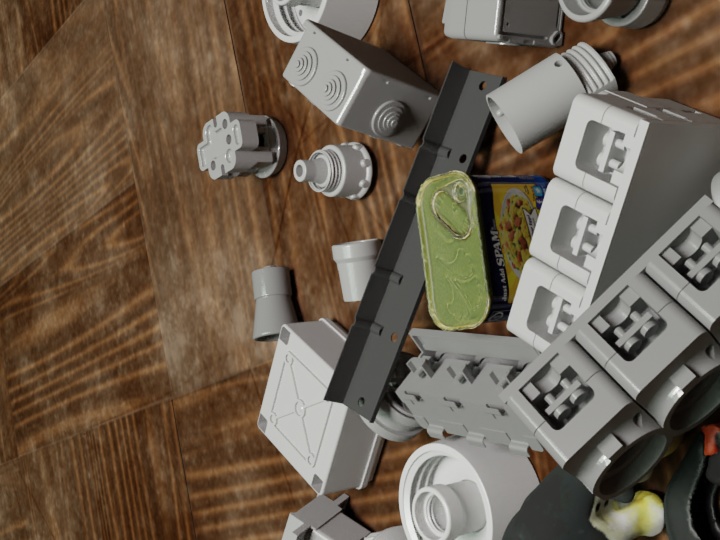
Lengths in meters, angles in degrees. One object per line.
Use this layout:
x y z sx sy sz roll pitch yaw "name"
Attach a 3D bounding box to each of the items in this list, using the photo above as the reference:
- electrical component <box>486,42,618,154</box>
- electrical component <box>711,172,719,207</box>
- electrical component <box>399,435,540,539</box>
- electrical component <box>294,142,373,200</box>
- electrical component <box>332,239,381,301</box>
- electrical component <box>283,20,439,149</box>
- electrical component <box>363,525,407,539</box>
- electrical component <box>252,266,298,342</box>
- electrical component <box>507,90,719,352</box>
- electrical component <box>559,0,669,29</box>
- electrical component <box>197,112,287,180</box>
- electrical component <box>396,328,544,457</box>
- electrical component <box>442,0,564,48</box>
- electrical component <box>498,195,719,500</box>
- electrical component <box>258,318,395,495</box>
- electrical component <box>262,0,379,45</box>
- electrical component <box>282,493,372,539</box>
0.126 -0.113 0.680 0.081 0.043 0.043 -31 60 1 "electrical component"
0.226 -0.049 0.575 0.078 0.040 0.040 -36 65 47 "electrical component"
0.073 0.171 0.774 0.108 0.060 0.108 6 98 52 "electrical component"
-0.024 -0.081 0.876 0.048 0.062 0.048 6 98 52 "electrical component"
0.000 0.000 0.871 0.040 0.040 0.046 -3 96 52 "electrical component"
0.001 -0.138 0.810 0.099 0.100 0.048 46 114 40 "electrical component"
0.026 0.238 0.826 0.051 0.080 0.080 -27 72 55 "electrical component"
-0.078 0.029 0.973 0.044 0.044 0.065 -22 71 51 "electrical component"
0.151 -0.024 0.633 0.062 0.089 0.150 36 120 45 "electrical component"
0.153 -0.169 0.646 0.045 0.055 0.045 6 98 52 "electrical component"
-0.104 -0.112 0.980 0.078 0.057 0.058 -21 76 51 "electrical component"
0.087 0.082 0.736 0.121 0.063 0.078 2 134 51 "electrical component"
0.096 -0.198 0.711 0.061 0.062 0.096 19 108 50 "electrical component"
0.162 0.048 0.576 0.150 0.089 0.061 -45 54 7 "electrical component"
-0.028 0.113 0.902 0.109 0.056 0.108 39 123 43 "electrical component"
-0.040 -0.235 0.883 0.108 0.060 0.108 6 98 52 "electrical component"
-0.038 0.262 0.919 0.063 0.079 0.121 28 117 23 "electrical component"
